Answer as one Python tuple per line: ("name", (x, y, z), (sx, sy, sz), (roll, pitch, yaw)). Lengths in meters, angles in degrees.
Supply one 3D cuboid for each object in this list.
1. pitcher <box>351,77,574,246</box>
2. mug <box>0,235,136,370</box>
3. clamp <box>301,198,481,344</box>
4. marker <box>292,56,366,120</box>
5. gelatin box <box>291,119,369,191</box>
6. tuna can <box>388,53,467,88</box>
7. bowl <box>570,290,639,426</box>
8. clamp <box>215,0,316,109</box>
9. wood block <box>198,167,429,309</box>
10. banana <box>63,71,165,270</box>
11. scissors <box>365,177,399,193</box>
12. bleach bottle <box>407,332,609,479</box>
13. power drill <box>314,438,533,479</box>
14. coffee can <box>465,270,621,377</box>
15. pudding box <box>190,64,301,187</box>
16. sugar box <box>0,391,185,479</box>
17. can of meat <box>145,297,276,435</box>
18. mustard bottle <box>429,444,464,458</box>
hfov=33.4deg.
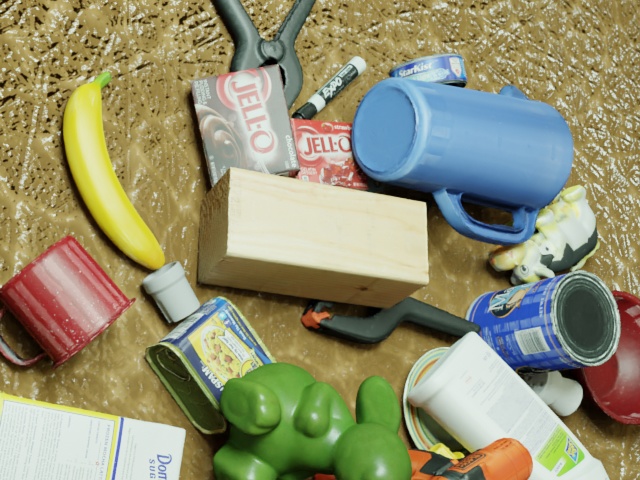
("pitcher", (0.153, -0.092, 1.147), (0.242, 0.145, 0.149), (5, 32, -43))
("mug", (-0.228, 0.058, 0.912), (0.117, 0.093, 0.081), (-39, 97, 2))
("clamp", (0.069, 0.044, 1.137), (0.209, 0.036, 0.164), (-10, 80, -32))
("marker", (0.010, -0.161, 1.162), (0.020, 0.020, 0.121), (52, 56, -12))
("gelatin box", (0.005, -0.086, 1.113), (0.089, 0.030, 0.073), (1, 76, -32))
("tuna can", (0.122, -0.182, 1.202), (0.085, 0.086, 0.034), (-9, 85, -35))
("bowl", (0.351, 0.145, 1.289), (0.161, 0.055, 0.162), (9, 73, -32))
("clamp", (-0.048, -0.201, 1.119), (0.120, 0.039, 0.171), (-9, 88, -19))
("wood block", (-0.007, 0.002, 1.042), (0.205, 0.091, 0.090), (9, 66, -22))
("banana", (-0.196, -0.063, 0.987), (0.069, 0.037, 0.198), (-13, 85, -34))
("scissors", (0.046, -0.075, 1.166), (0.201, 0.016, 0.096), (-31, 96, -35))
("bleach bottle", (0.212, 0.216, 1.103), (0.251, 0.068, 0.102), (46, 54, 4))
("power drill", (0.080, 0.235, 1.000), (0.184, 0.188, 0.057), (-20, 100, -37))
("coffee can", (0.242, 0.096, 1.176), (0.102, 0.141, 0.103), (9, 73, -32))
("pudding box", (-0.074, -0.111, 1.059), (0.090, 0.039, 0.113), (-12, 85, -5))
("sugar box", (-0.206, 0.192, 0.910), (0.176, 0.048, 0.093), (20, 68, -33))
("can of meat", (-0.098, 0.115, 0.995), (0.083, 0.058, 0.102), (-41, 102, -36))
("mustard bottle", (0.170, 0.291, 1.104), (0.058, 0.096, 0.191), (-40, 101, -33))
